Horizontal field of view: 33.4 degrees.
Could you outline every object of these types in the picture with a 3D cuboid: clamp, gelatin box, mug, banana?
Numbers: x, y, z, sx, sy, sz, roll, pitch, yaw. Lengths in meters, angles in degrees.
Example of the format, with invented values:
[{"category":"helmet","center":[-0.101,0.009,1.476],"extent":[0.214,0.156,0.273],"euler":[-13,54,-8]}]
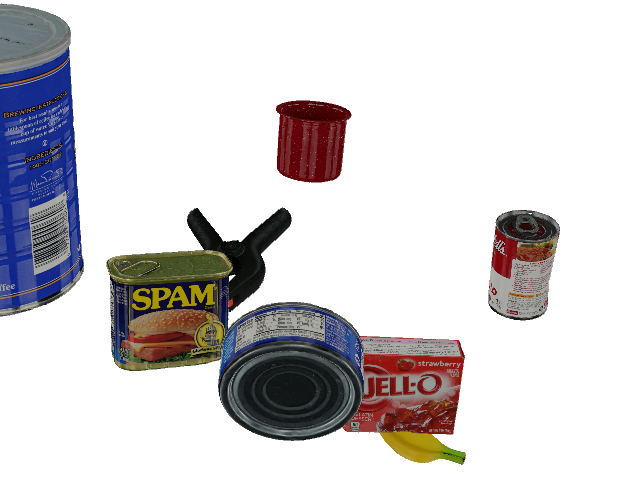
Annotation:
[{"category":"clamp","center":[-0.088,0.015,1.184],"extent":[0.120,0.039,0.171],"euler":[-10,40,2]},{"category":"gelatin box","center":[0.063,0.114,0.832],"extent":[0.089,0.073,0.030],"euler":[2,26,-4]},{"category":"mug","center":[-0.006,-0.125,1.331],"extent":[0.093,0.081,0.117],"euler":[15,24,23]},{"category":"banana","center":[0.084,0.174,1.105],"extent":[0.069,0.037,0.198],"euler":[10,24,-20]}]

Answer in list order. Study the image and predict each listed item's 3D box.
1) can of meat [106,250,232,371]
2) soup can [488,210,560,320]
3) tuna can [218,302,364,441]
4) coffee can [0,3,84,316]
[{"category":"can of meat","center":[-0.126,0.058,0.895],"extent":[0.102,0.084,0.057],"euler":[-3,20,-17]},{"category":"soup can","center":[0.220,0.027,1.161],"extent":[0.068,0.102,0.068],"euler":[1,30,-1]},{"category":"tuna can","center":[-0.017,0.078,0.623],"extent":[0.086,0.086,0.033],"euler":[0,40,1]},{"category":"coffee can","center":[-0.182,-0.044,0.570],"extent":[0.103,0.140,0.103],"euler":[2,28,-1]}]
